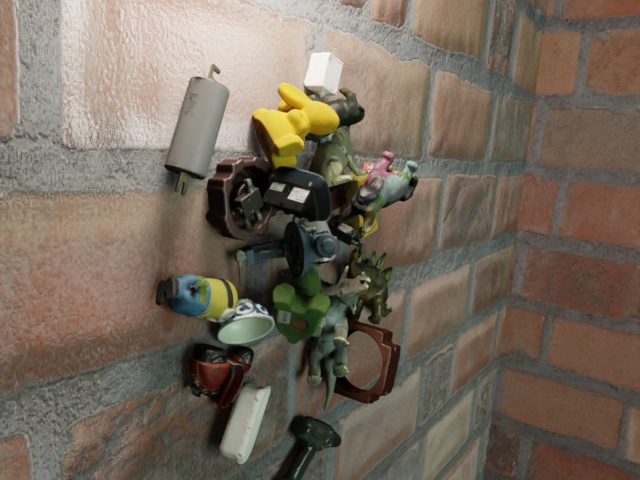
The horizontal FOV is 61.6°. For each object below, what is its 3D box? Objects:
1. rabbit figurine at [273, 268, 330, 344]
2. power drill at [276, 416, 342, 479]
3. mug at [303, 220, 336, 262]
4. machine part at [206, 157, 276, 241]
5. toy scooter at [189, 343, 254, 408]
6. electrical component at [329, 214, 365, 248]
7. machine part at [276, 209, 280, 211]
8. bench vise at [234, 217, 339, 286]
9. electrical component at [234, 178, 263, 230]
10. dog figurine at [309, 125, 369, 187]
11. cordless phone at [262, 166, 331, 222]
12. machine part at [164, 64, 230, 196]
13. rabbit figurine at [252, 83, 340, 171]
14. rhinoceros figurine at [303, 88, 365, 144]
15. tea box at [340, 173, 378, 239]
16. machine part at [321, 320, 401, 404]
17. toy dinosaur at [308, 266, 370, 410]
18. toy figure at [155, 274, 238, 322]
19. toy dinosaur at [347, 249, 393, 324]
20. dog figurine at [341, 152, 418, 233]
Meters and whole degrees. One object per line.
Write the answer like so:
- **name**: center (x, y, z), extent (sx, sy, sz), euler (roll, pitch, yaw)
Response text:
- **rabbit figurine**: center (-0.031, 0.138, 1.205), extent (0.170, 0.121, 0.158), euler (-75, 168, -52)
- **power drill**: center (-0.026, 0.594, 1.465), extent (0.207, 0.086, 0.231), euler (-57, 139, -23)
- **mug**: center (-0.003, -0.004, 1.334), extent (0.109, 0.081, 0.107), euler (-36, 121, -59)
- **machine part**: center (-0.159, -0.087, 1.102), extent (0.179, 0.056, 0.179), euler (-19, 113, -53)
- **toy scooter**: center (-0.211, 0.287, 1.118), extent (0.183, 0.075, 0.135), euler (23, 84, -59)
- **electrical component**: center (0.075, -0.025, 1.427), extent (0.045, 0.102, 0.078), euler (-57, 163, -19)
- **machine part**: center (-0.085, -0.133, 1.212), extent (0.084, 0.039, 0.138), euler (-8, 108, -49)
- **bench vise**: center (-0.075, 0.019, 1.181), extent (0.241, 0.224, 0.128), euler (-8, 103, -23)
- **electrical component**: center (-0.142, -0.072, 1.060), extent (0.063, 0.021, 0.093), euler (-43, 131, -43)
- **dog figurine**: center (0.020, -0.230, 1.302), extent (0.172, 0.121, 0.190), euler (-32, 110, -51)
- **cordless phone**: center (-0.019, -0.072, 1.133), extent (0.184, 0.147, 0.088), euler (37, 74, -52)
- **machine part**: center (-0.220, -0.199, 0.963), extent (0.079, 0.079, 0.243), euler (22, 82, -55)
- **rabbit figurine**: center (-0.048, -0.244, 1.141), extent (0.173, 0.162, 0.121), euler (-22, 160, -13)
- **rhinoceros figurine**: center (0.009, -0.273, 1.233), extent (0.190, 0.073, 0.112), euler (-25, 84, -12)
- **tea box**: center (0.106, -0.097, 1.471), extent (0.098, 0.068, 0.169), euler (-31, 123, -47)
- **machine part**: center (0.110, 0.330, 1.478), extent (0.087, 0.201, 0.201), euler (17, 84, -59)
- **toy dinosaur**: center (0.027, 0.246, 1.405), extent (0.192, 0.131, 0.404), euler (-73, 174, -54)
- **toy figure**: center (-0.229, 0.107, 1.033), extent (0.180, 0.082, 0.089), euler (29, 76, -52)
- **toy dinosaur**: center (0.152, 0.146, 1.573), extent (0.470, 0.105, 0.198), euler (67, 40, -53)
- **dog figurine**: center (0.151, -0.108, 1.378), extent (0.219, 0.109, 0.191), euler (-52, 158, -15)
